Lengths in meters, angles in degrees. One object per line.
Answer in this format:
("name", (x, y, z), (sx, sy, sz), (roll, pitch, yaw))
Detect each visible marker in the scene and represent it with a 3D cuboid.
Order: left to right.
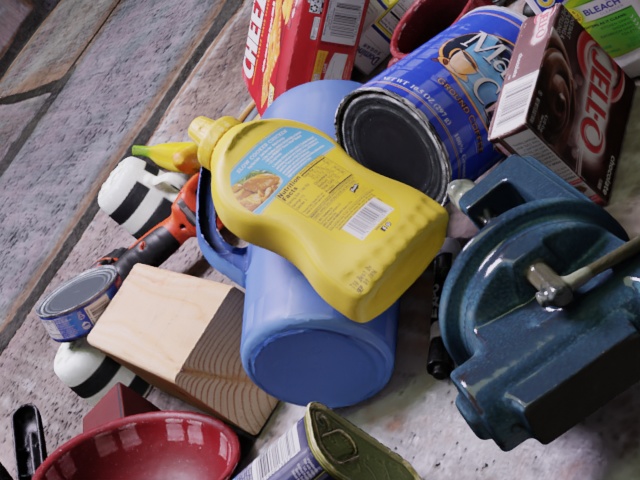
("marker", (0.087, 0.047, 0.744), (0.020, 0.020, 0.121), (-30, 33, 34))

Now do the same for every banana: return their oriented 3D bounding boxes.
("banana", (-0.157, -0.091, 1.207), (0.198, 0.069, 0.037), (-167, 71, -66))

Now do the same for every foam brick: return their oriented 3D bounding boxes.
("foam brick", (-0.173, 0.175, 0.943), (0.051, 0.053, 0.078), (-46, 26, 9))

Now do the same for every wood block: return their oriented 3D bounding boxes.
("wood block", (-0.110, 0.088, 0.914), (0.090, 0.090, 0.206), (-58, 28, -13))

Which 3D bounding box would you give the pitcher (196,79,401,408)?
("pitcher", (-0.005, 0.001, 0.813), (0.149, 0.144, 0.242), (-27, 38, 30))

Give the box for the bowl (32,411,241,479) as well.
("bowl", (-0.135, 0.193, 0.811), (0.162, 0.055, 0.162), (-8, 21, 3))

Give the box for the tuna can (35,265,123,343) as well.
("tuna can", (-0.224, 0.061, 1.015), (0.086, 0.033, 0.086), (-22, 22, 9))

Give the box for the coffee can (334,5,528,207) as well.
("coffee can", (0.094, -0.093, 0.764), (0.140, 0.103, 0.103), (-37, 17, -33))

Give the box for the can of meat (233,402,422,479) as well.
("can of meat", (0.002, 0.159, 0.644), (0.084, 0.102, 0.057), (-43, 28, 18))

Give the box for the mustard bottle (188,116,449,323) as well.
("mustard bottle", (-0.015, -0.031, 0.720), (0.192, 0.058, 0.096), (35, 63, 22))

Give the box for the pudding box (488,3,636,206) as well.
("pudding box", (0.164, -0.088, 0.717), (0.039, 0.090, 0.113), (-18, 42, 50))

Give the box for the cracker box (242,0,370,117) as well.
("cracker box", (-0.023, -0.206, 1.094), (0.214, 0.072, 0.164), (-116, 36, -60))

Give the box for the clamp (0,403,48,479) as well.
("clamp", (-0.220, 0.223, 0.834), (0.036, 0.210, 0.164), (-23, 1, 3))

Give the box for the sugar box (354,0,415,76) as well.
("sugar box", (0.087, -0.257, 1.097), (0.176, 0.048, 0.093), (-47, 27, 15))

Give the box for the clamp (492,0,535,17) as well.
("clamp", (0.209, -0.253, 0.914), (0.171, 0.039, 0.120), (-46, 33, -1))

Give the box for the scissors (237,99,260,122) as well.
("scissors", (-0.103, -0.086, 1.205), (0.096, 0.016, 0.201), (0, 56, 57))

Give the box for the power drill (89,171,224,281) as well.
("power drill", (-0.179, 0.008, 1.136), (0.188, 0.057, 0.184), (-41, 12, 14))

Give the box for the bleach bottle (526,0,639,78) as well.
("bleach bottle", (0.150, -0.211, 0.714), (0.103, 0.250, 0.068), (-11, 46, 52))

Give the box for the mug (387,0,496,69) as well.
("mug", (0.111, -0.156, 0.893), (0.117, 0.081, 0.093), (-33, 32, 31))
